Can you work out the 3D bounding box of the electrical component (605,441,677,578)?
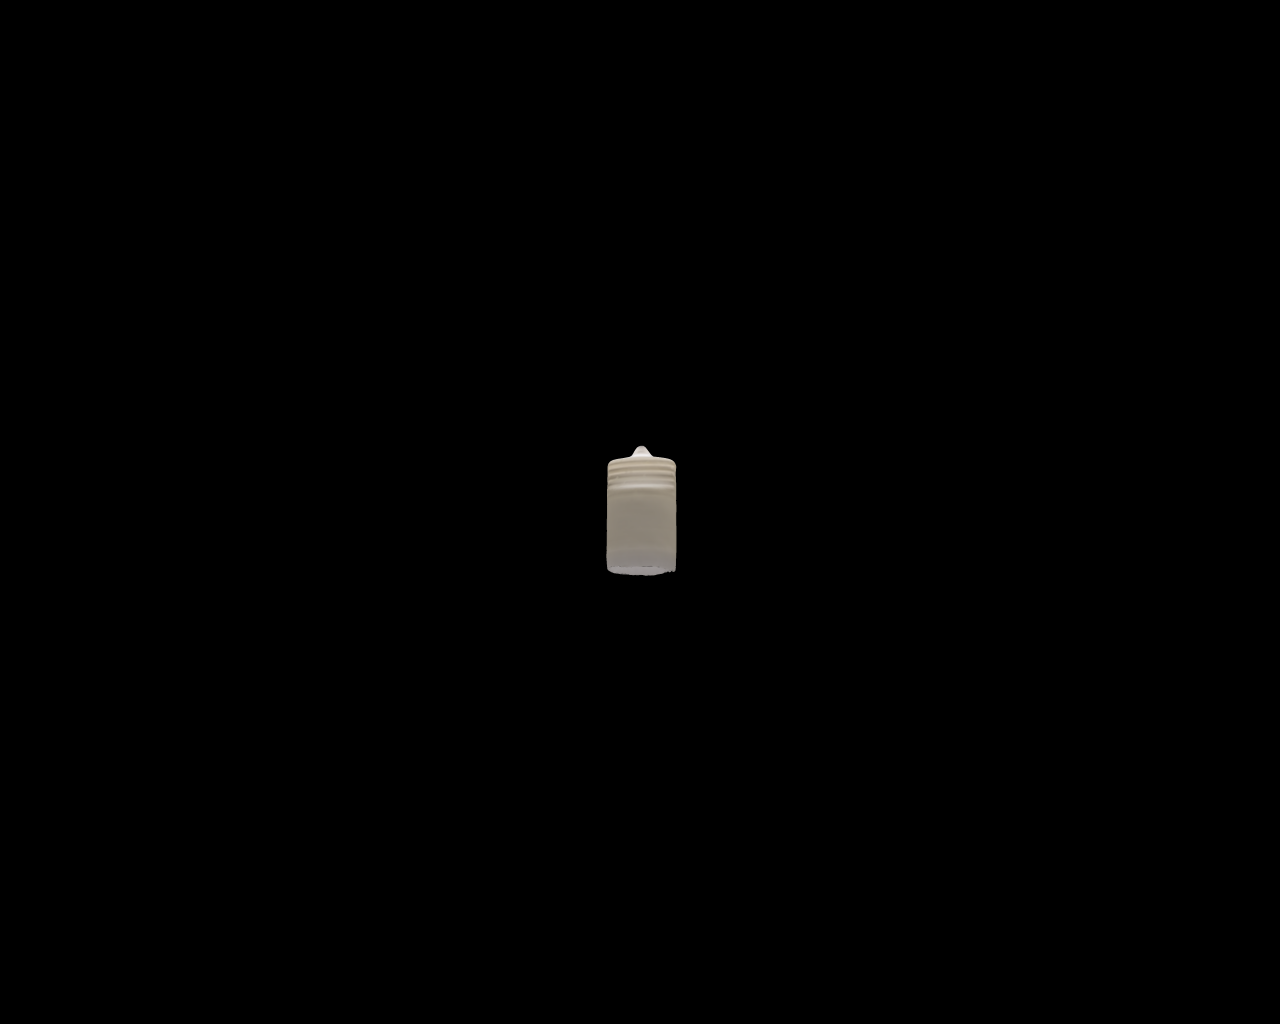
[{"bbox_3d":[0.001,-0.003,0.650,0.043,0.081,0.043,0,-11,0],"label":"electrical component"}]
